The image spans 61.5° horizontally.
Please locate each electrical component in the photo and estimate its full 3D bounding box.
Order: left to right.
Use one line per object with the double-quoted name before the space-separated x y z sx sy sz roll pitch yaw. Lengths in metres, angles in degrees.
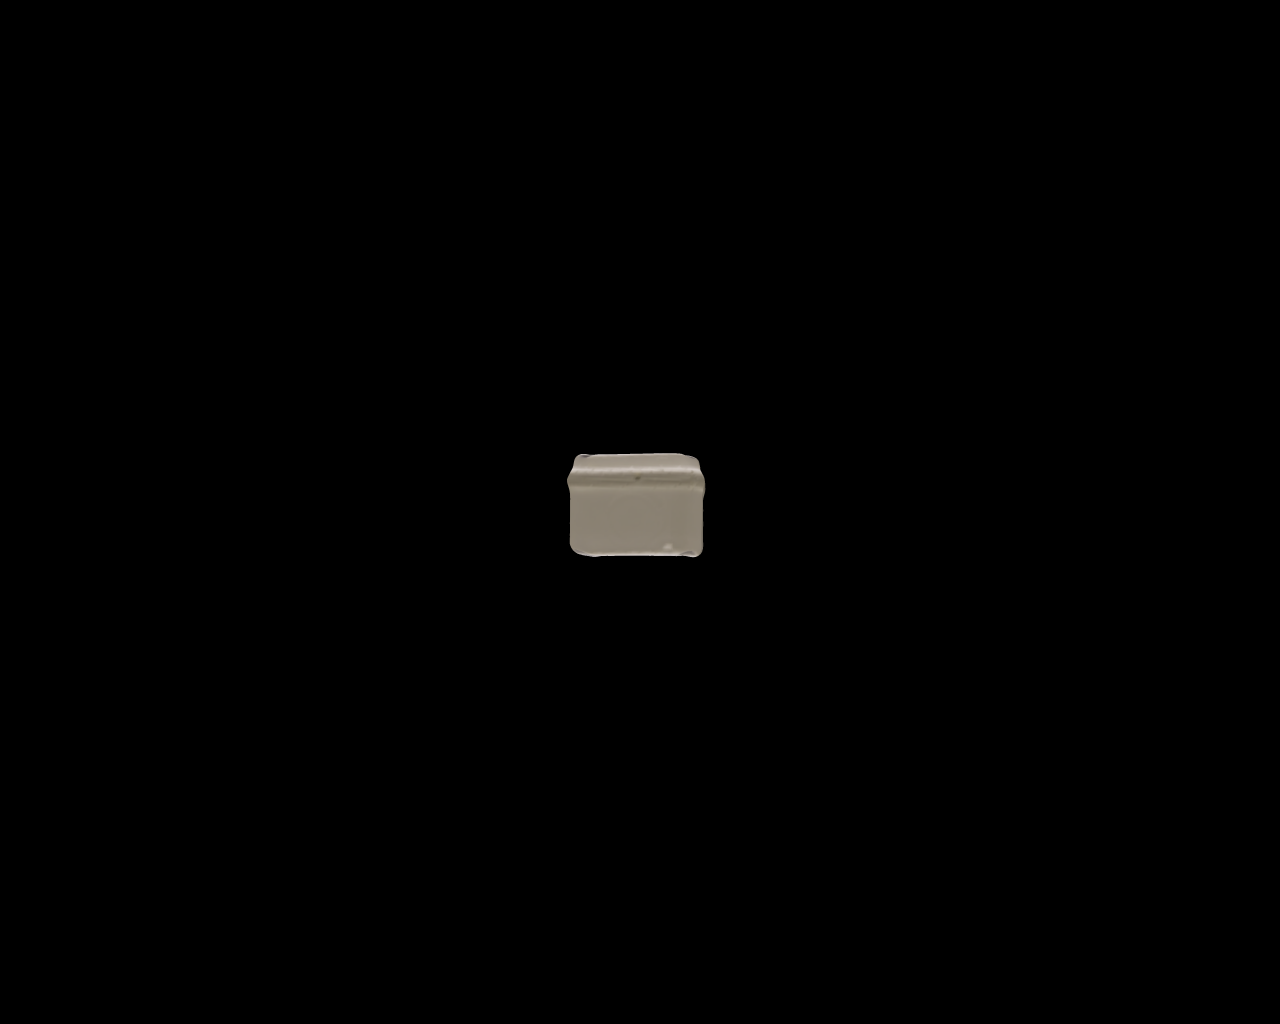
"electrical component" 0.001 -0.003 0.650 0.078 0.057 0.113 0 -2 4
